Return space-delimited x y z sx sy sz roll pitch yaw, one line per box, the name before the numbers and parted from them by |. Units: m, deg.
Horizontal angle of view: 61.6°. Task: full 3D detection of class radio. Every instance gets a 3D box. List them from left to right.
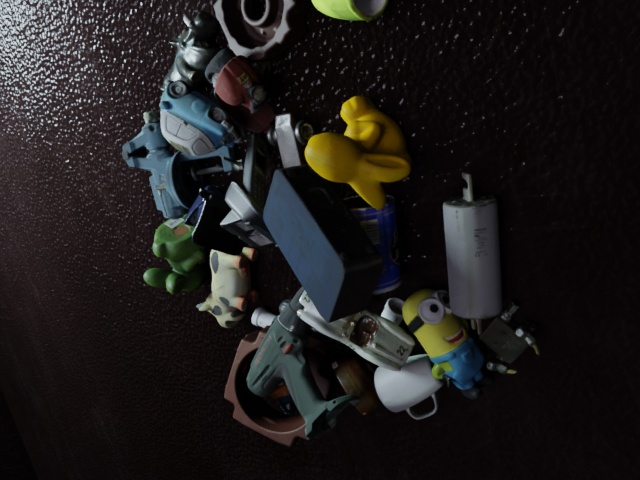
radio | -0.002 -0.002 0.818 0.230 0.073 0.131 55 146 30

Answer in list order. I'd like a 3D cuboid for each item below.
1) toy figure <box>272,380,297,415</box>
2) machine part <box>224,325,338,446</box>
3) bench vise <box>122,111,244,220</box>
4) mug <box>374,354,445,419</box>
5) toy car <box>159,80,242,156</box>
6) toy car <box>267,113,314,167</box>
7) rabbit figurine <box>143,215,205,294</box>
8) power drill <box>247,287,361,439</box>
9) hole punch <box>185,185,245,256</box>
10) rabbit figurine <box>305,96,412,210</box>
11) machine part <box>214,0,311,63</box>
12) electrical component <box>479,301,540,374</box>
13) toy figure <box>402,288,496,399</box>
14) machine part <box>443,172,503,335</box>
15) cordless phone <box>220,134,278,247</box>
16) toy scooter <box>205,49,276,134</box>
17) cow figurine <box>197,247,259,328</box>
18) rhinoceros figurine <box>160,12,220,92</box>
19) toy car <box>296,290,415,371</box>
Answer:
toy figure | -0.093 0.300 1.143 0.058 0.064 0.154 -36 88 3
machine part | -0.073 0.280 1.058 0.202 0.087 0.200 21 102 17
bench vise | -0.263 -0.157 1.070 0.241 0.129 0.223 -6 94 19
mug | 0.162 0.246 0.908 0.107 0.081 0.109 -35 79 32
toy car | -0.224 -0.202 0.955 0.162 0.109 0.103 35 83 13
toy car | -0.033 -0.122 0.939 0.089 0.053 0.202 5 114 48
rabbit figurine | -0.291 0.051 1.161 0.121 0.159 0.170 15 131 23
power drill | -0.025 0.216 0.926 0.207 0.086 0.232 47 111 26
hole punch | -0.193 -0.045 1.049 0.115 0.142 0.092 -63 30 11
rabbit figurine | 0.051 -0.119 0.795 0.162 0.173 0.122 49 125 18
machine part | -0.095 -0.386 0.886 0.180 0.056 0.179 14 113 34
electrical component | 0.281 0.151 0.799 0.078 0.045 0.102 45 128 14
toy figure | 0.197 0.161 0.847 0.089 0.082 0.180 -31 89 39
machine part | 0.222 0.024 0.777 0.079 0.079 0.243 5 110 37
cordless phone | -0.107 -0.090 0.989 0.089 0.146 0.184 -8 64 26
toy scooter | -0.129 -0.244 0.930 0.135 0.075 0.184 43 169 -3
cow figurine | -0.196 0.100 1.131 0.127 0.085 0.194 16 119 26
rhinoceros figurine | -0.239 -0.335 1.013 0.190 0.073 0.112 -48 65 41
toy car | 0.057 0.139 0.870 0.202 0.056 0.073 31 84 -4
